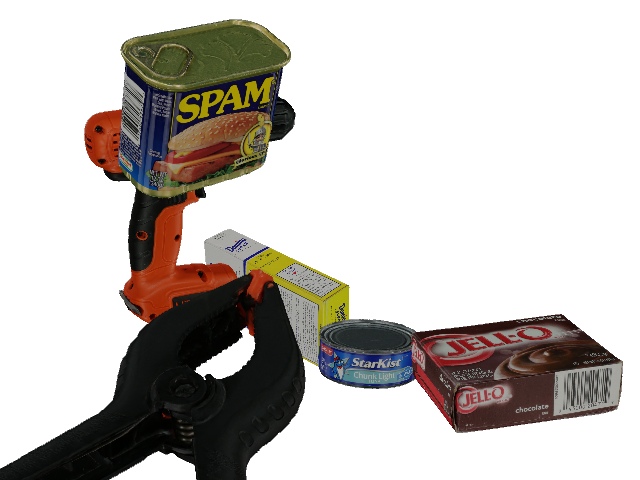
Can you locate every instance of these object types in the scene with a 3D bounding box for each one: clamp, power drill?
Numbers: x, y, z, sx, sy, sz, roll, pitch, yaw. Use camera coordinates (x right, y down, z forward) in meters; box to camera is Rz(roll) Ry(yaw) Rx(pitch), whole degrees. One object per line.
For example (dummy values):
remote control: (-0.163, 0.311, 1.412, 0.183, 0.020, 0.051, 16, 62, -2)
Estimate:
clamp: (-0.047, 0.079, 0.429, 0.120, 0.039, 0.171, 25, 48, 18)
power drill: (-0.106, -0.031, 0.917, 0.184, 0.188, 0.057, -10, 21, -24)

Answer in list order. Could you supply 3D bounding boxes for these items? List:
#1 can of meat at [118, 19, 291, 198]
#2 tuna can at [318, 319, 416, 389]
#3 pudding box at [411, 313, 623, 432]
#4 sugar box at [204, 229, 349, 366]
can of meat: (-0.074, -0.081, 0.660, 0.101, 0.084, 0.057, -19, 48, -35)
tuna can: (0.041, 0.094, 0.895, 0.086, 0.034, 0.086, 2, 13, -1)
pudding box: (0.125, 0.084, 0.695, 0.113, 0.039, 0.090, -4, 18, -12)
sugar box: (-0.048, 0.060, 1.137, 0.176, 0.093, 0.048, 27, 41, 36)
